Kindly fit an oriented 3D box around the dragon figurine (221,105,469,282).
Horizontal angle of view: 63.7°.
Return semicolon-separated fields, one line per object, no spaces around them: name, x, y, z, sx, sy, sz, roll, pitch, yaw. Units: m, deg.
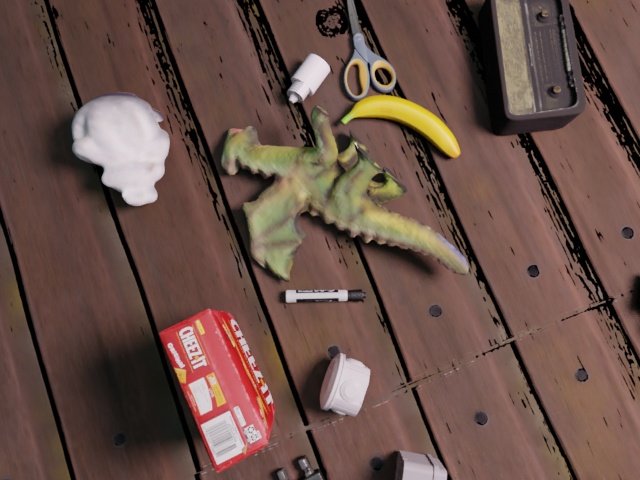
dragon figurine;0.002;-0.039;0.780;0.241;0.122;0.413;-42;80;10

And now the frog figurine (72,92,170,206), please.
frog figurine;-0.296;-0.133;0.769;0.137;0.120;0.162;-1;67;-20
